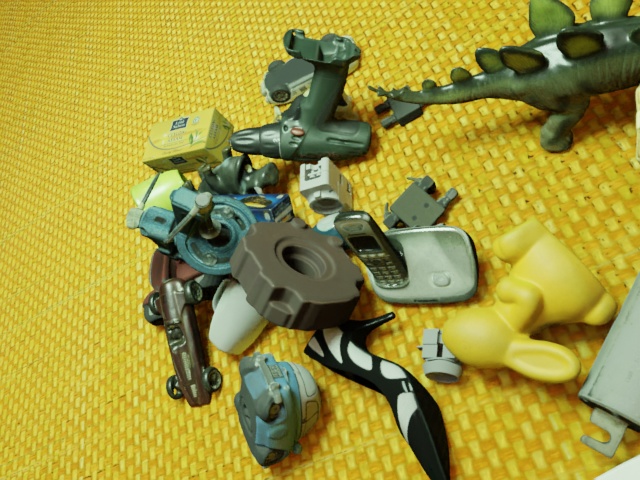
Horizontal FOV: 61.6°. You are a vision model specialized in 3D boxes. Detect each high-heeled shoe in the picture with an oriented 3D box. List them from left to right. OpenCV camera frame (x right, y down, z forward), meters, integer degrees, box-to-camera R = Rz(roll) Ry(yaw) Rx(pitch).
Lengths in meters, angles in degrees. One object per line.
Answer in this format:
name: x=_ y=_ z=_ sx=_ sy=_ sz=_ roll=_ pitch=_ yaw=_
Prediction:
high-heeled shoe: x=0.059 y=0.196 z=0.666 sx=0.145 sy=0.086 sz=0.249 roll=-30 pitch=48 yaw=17

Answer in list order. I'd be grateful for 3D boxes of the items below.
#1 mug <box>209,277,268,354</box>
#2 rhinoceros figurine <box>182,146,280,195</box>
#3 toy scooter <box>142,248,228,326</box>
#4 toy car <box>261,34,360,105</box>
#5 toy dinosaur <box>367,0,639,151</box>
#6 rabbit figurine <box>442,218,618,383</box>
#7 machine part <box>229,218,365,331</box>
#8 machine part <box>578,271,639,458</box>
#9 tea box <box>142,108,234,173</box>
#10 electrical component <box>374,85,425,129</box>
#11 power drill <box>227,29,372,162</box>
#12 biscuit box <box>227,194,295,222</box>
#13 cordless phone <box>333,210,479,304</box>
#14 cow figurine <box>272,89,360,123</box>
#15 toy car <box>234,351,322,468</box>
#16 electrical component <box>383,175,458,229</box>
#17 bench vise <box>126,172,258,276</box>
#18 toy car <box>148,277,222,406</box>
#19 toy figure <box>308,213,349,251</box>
mug: x=-0.131 y=0.113 z=0.826 sx=0.110 sy=0.080 sz=0.107 roll=30 pitch=93 yaw=32
rhinoceros figurine: x=-0.153 y=-0.098 z=0.935 sx=0.190 sy=0.112 sz=0.073 roll=-15 pitch=30 yaw=40
toy scooter: x=-0.239 y=0.055 z=0.925 sx=0.184 sy=0.075 sz=0.135 roll=-28 pitch=59 yaw=20
toy car: x=-0.023 y=-0.314 z=0.999 sx=0.202 sy=0.056 sz=0.073 roll=-19 pitch=64 yaw=24
toy dinosaur: x=0.301 y=-0.209 z=0.653 sx=0.472 sy=0.198 sz=0.105 roll=-12 pitch=57 yaw=24
rabbit figurine: x=0.225 y=0.088 z=0.604 sx=0.173 sy=0.121 sz=0.162 roll=-36 pitch=68 yaw=6
machine part: x=-0.027 y=0.041 z=0.707 sx=0.179 sy=0.179 sz=0.056 roll=56 pitch=131 yaw=38
machine part: x=0.336 y=0.105 z=0.543 sx=0.079 sy=0.079 sz=0.243 roll=24 pitch=79 yaw=38
tea box: x=-0.265 y=-0.192 z=1.076 sx=0.170 sy=0.068 sz=0.098 roll=-8 pitch=62 yaw=29
electrical component: x=0.136 y=-0.220 z=0.871 sx=0.094 sy=0.021 sz=0.063 roll=-28 pitch=54 yaw=17
power drill: x=-0.028 y=-0.207 z=0.824 sx=0.232 sy=0.207 sz=0.086 roll=7 pitch=39 yaw=-2
biscuit box: x=-0.142 y=-0.038 z=0.887 sx=0.203 sy=0.059 sz=0.063 roll=1 pitch=30 yaw=29
cordless phone: x=0.109 y=0.007 z=0.666 sx=0.147 sy=0.184 sz=0.089 roll=-5 pitch=59 yaw=30
cow figurine: x=-0.027 y=-0.211 z=0.919 sx=0.167 sy=0.098 sz=0.068 roll=-23 pitch=61 yaw=19
toy car: x=-0.051 y=0.212 z=0.705 sx=0.103 sy=0.161 sz=0.109 roll=-10 pitch=40 yaw=-26
electrical component: x=0.137 y=-0.048 z=0.771 sx=0.078 sy=0.045 sz=0.102 roll=37 pitch=91 yaw=11
bench vise: x=-0.180 y=-0.024 z=0.770 sx=0.224 sy=0.240 sz=0.129 roll=29 pitch=73 yaw=2
toy car: x=-0.214 y=0.158 z=0.837 sx=0.089 sy=0.053 sz=0.202 roll=-15 pitch=82 yaw=22
toy figure: x=-0.001 y=-0.002 z=0.821 sx=0.155 sy=0.064 sz=0.057 roll=-18 pitch=94 yaw=21
